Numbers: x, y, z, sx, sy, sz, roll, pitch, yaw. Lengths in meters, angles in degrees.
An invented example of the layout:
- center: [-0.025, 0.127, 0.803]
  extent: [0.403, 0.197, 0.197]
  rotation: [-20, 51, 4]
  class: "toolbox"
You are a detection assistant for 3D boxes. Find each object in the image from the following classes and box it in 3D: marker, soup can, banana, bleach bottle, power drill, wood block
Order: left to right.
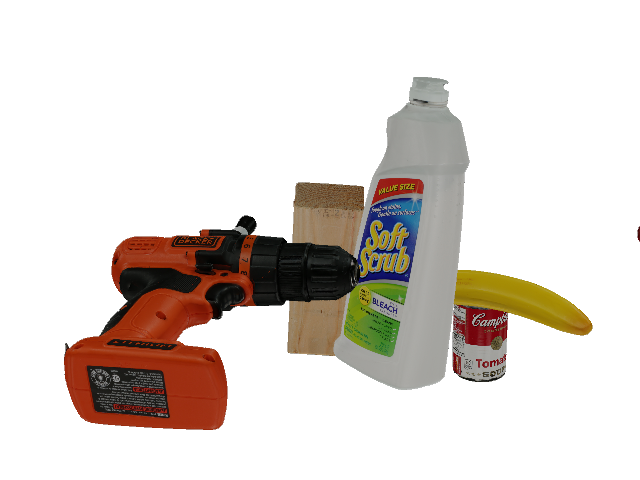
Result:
- center: [-0.075, 0.052, 0.721]
  extent: [0.184, 0.057, 0.187]
  rotation: [0, 25, 13]
  class: "power drill"
- center: [-0.088, 0.006, 1.043]
  extent: [0.020, 0.020, 0.121]
  rotation: [0, 25, 17]
  class: "marker"
- center: [0.006, 0.037, 1.387]
  extent: [0.090, 0.206, 0.091]
  rotation: [3, 24, 0]
  class: "wood block"
- center: [0.071, -0.010, 0.883]
  extent: [0.067, 0.251, 0.103]
  rotation: [-8, 21, -38]
  class: "bleach bottle"
- center: [0.199, 0.117, 1.332]
  extent: [0.068, 0.102, 0.068]
  rotation: [-1, 18, 0]
  class: "soup can"
- center: [0.181, 0.062, 1.104]
  extent: [0.198, 0.037, 0.069]
  rotation: [7, 41, 12]
  class: "banana"

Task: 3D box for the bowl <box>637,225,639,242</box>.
- center: [0.421, 0.022, 1.146]
  extent: [0.162, 0.055, 0.162]
  rotation: [-1, 25, 0]
  class: "bowl"
